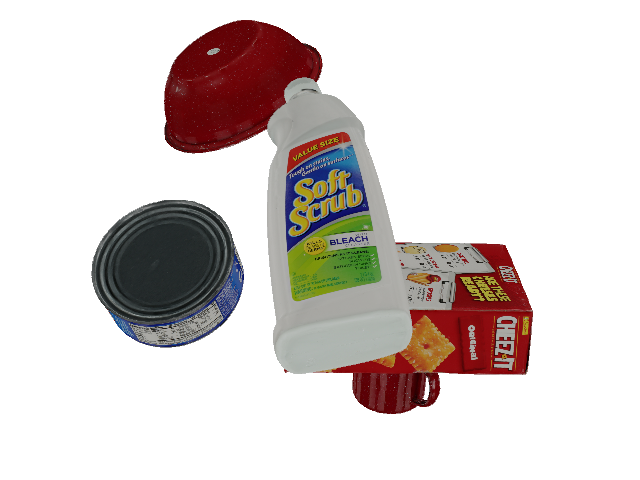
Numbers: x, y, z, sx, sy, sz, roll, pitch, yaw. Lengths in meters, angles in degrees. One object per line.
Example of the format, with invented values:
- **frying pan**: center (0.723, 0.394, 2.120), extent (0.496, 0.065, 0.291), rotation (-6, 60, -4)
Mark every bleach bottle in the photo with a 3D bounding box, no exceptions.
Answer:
- **bleach bottle**: center (-0.002, -0.026, 0.819), extent (0.102, 0.251, 0.068), rotation (-11, -36, -1)

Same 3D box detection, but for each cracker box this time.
- **cracker box**: center (0.075, 0.061, 0.988), extent (0.213, 0.072, 0.164), rotation (1, 21, 1)

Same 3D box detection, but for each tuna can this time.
- **tuna can**: center (-0.089, 0.020, 0.633), extent (0.086, 0.086, 0.034), rotation (0, -34, 12)

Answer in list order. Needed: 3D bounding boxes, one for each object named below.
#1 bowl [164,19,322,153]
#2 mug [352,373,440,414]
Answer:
- **bowl**: center (-0.082, -0.150, 0.962), extent (0.162, 0.055, 0.162), rotation (-20, 35, 15)
- **mug**: center (0.086, 0.142, 1.174), extent (0.093, 0.081, 0.117), rotation (-24, 38, -38)
